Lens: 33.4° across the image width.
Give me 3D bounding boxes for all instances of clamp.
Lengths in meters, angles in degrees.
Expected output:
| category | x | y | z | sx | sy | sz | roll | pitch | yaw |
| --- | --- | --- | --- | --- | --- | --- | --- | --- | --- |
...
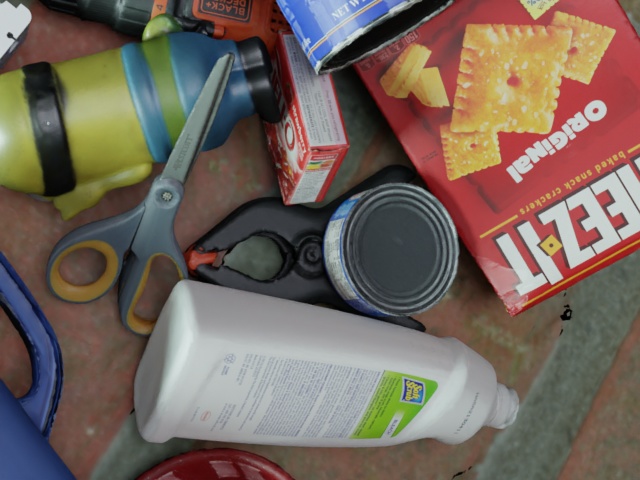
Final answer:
| category | x | y | z | sx | sy | sz | roll | pitch | yaw |
| --- | --- | --- | --- | --- | --- | --- | --- | --- | --- |
| clamp | -0.005 | 0.001 | 0.708 | 0.171 | 0.039 | 0.120 | 8 | 76 | -22 |

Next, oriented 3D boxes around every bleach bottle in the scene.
| category | x | y | z | sx | sy | sz | roll | pitch | yaw |
| --- | --- | --- | --- | --- | --- | --- | --- | --- | --- |
| bleach bottle | 0.015 | 0.096 | 0.691 | 0.250 | 0.068 | 0.103 | 13 | 121 | -24 |

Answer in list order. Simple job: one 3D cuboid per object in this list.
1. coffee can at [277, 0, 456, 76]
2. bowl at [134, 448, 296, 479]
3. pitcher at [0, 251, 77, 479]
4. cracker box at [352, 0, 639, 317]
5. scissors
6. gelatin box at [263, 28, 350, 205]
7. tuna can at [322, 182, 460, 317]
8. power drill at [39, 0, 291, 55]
| category | x | y | z | sx | sy | sz | roll | pitch | yaw |
| --- | --- | --- | --- | --- | --- | --- | --- | --- | --- |
| coffee can | 0.008 | -0.182 | 0.617 | 0.102 | 0.103 | 0.140 | -29 | 90 | -17 |
| bowl | -0.063 | 0.211 | 0.646 | 0.162 | 0.055 | 0.162 | -8 | 60 | 14 |
| pitcher | -0.218 | 0.108 | 0.592 | 0.149 | 0.145 | 0.243 | -33 | 103 | 14 |
| cracker box | 0.141 | -0.081 | 0.704 | 0.164 | 0.072 | 0.213 | -31 | 98 | 15 |
| scissors | -0.110 | -0.025 | 0.625 | 0.096 | 0.016 | 0.202 | 6 | 125 | -8 |
| gelatin box | -0.013 | -0.078 | 0.675 | 0.030 | 0.073 | 0.089 | -7 | 68 | -18 |
| tuna can | 0.045 | 0.007 | 0.690 | 0.086 | 0.034 | 0.086 | 3 | 83 | -25 |
| power drill | -0.083 | -0.216 | 0.682 | 0.184 | 0.057 | 0.187 | 9 | 88 | -21 |
